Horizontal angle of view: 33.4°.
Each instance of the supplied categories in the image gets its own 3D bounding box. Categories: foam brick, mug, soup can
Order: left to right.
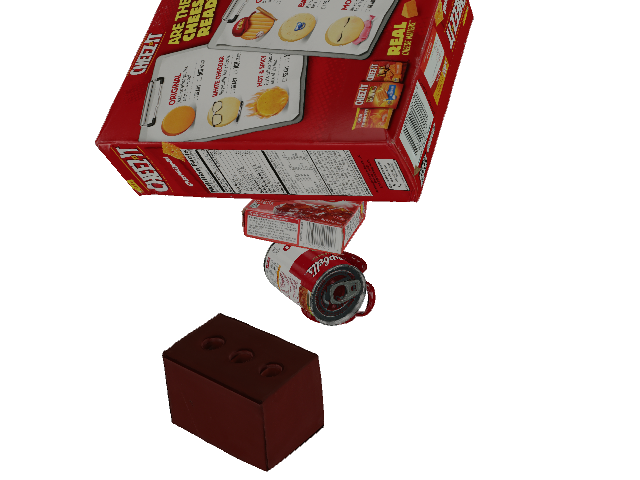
[{"bbox_3d":[-0.044,0.086,0.614,0.078,0.051,0.052,19,35,32],"label":"foam brick"},{"bbox_3d":[-0.007,0.039,1.128,0.068,0.068,0.102,0,21,-34],"label":"soup can"},{"bbox_3d":[0.026,0.071,1.512,0.117,0.081,0.093,18,25,27],"label":"mug"}]

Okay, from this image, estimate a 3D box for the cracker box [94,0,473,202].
[{"bbox_3d":[-0.020,-0.108,0.714,0.214,0.164,0.072,2,-33,26],"label":"cracker box"}]

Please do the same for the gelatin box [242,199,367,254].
[{"bbox_3d":[-0.013,-0.023,0.903,0.089,0.030,0.073,11,28,15],"label":"gelatin box"}]
